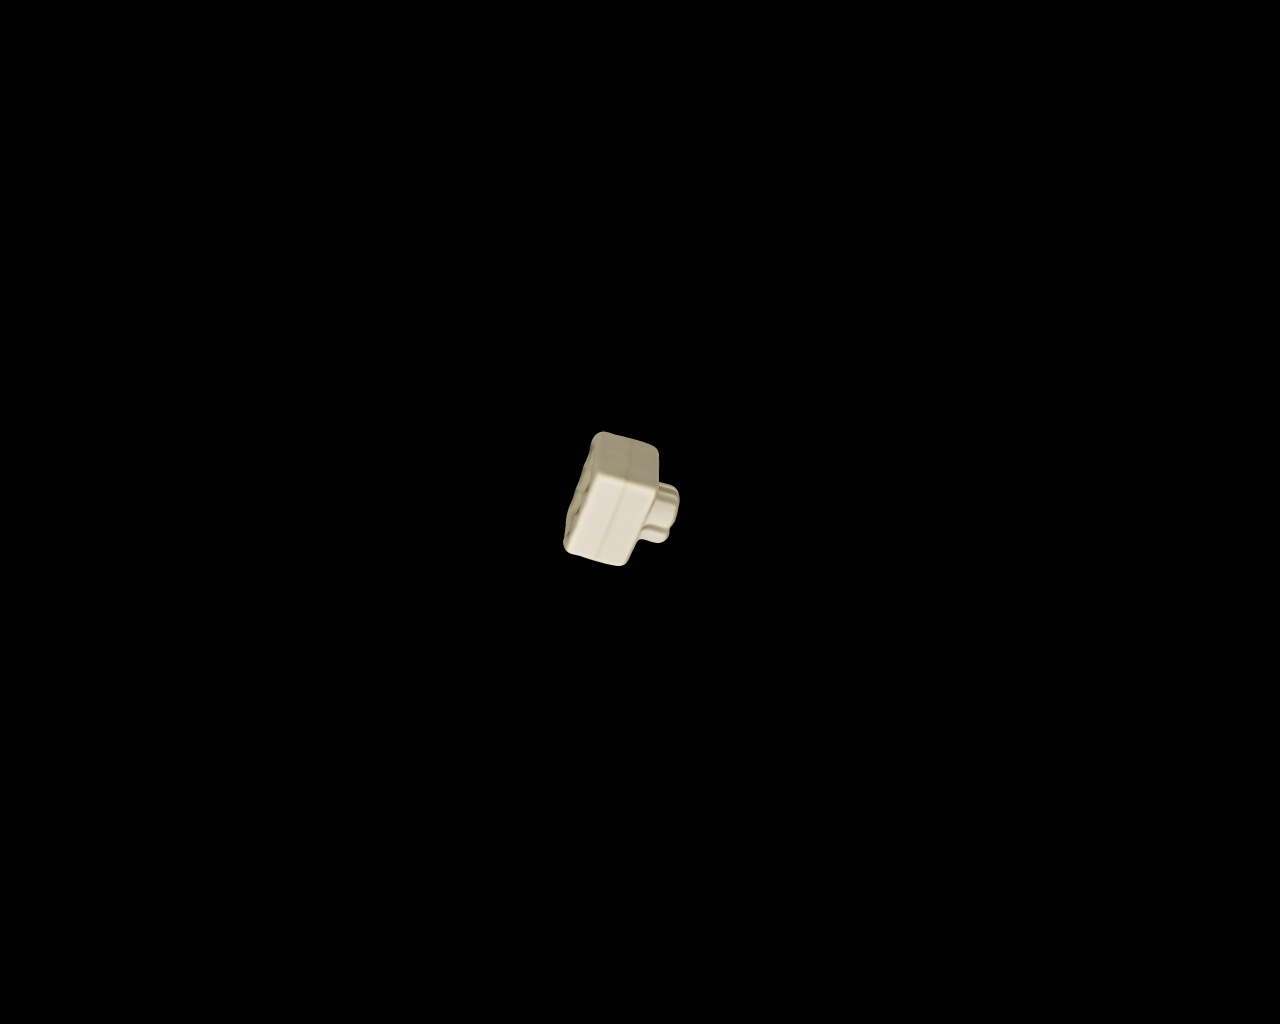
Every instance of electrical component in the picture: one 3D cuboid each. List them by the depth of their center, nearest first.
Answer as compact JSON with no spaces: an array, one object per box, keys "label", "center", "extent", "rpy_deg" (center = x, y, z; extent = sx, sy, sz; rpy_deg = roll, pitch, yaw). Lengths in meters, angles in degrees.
[{"label":"electrical component","center":[0.001,-0.003,0.650],"extent":[0.077,0.065,0.047],"rpy_deg":[15,36,-11]}]
